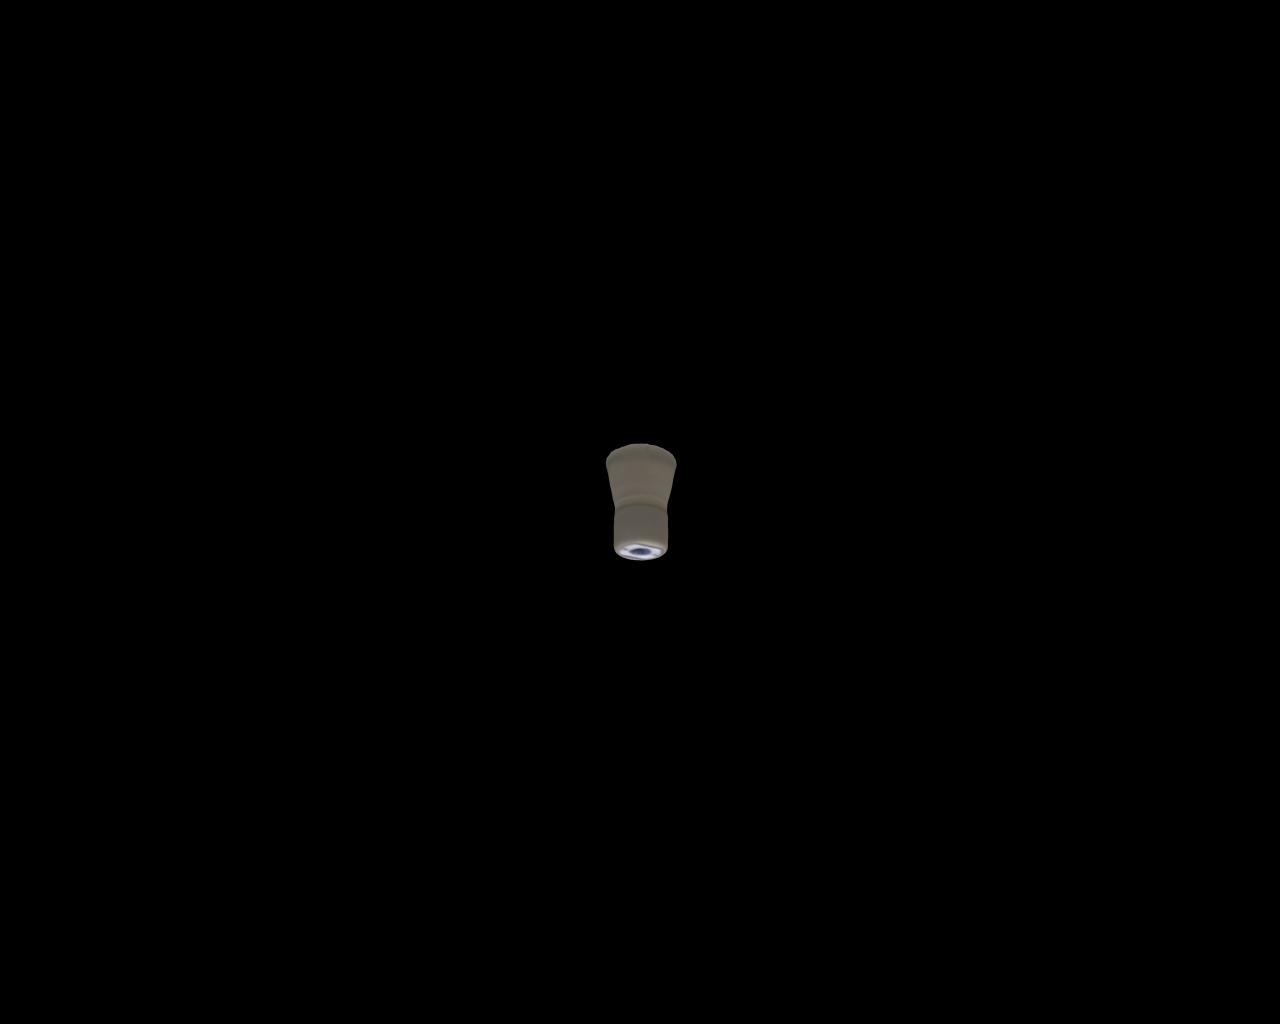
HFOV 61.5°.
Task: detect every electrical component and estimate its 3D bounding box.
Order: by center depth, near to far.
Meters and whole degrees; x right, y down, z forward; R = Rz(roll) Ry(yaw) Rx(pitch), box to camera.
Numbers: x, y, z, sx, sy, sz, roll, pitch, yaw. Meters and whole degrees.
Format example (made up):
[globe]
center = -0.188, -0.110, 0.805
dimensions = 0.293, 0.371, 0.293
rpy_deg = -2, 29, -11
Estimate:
[electrical component]
center = 0.001, -0.003, 0.650
dimensions = 0.044, 0.065, 0.044
rpy_deg = 0, -25, 0
